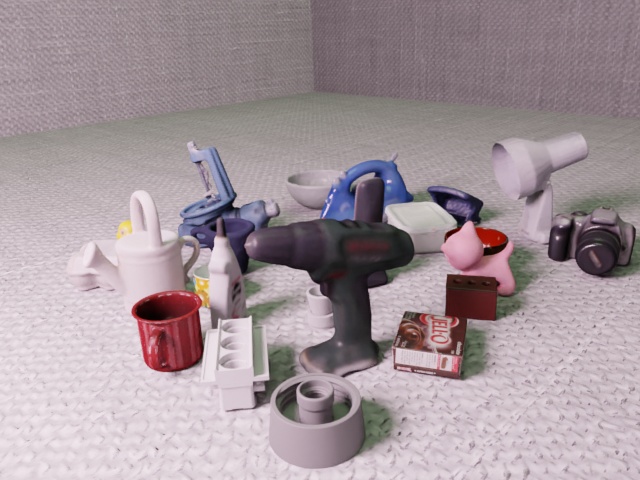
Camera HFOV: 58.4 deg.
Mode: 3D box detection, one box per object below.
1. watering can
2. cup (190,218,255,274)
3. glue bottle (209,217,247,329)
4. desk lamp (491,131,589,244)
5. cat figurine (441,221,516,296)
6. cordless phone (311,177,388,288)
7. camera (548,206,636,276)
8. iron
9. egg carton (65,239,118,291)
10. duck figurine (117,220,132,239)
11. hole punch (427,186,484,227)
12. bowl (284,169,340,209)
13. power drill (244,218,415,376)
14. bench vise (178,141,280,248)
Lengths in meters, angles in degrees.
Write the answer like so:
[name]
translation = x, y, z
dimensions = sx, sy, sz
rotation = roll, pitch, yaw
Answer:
[watering can]
translation = -0.277, 0.019, 0.905
dimensions = 0.100, 0.194, 0.173
rotation = 13, 26, 34
[cup]
translation = -0.174, 0.017, 1.041
dimensions = 0.117, 0.095, 0.091
rotation = -1, 21, 1
[glue bottle]
translation = -0.140, 0.050, 0.844
dimensions = 0.037, 0.173, 0.078
rotation = 2, 21, 10
[desk lamp]
translation = 0.448, -0.107, 1.151
dimensions = 0.203, 0.214, 0.117
rotation = -5, 21, -8
[cat figurine]
translation = 0.260, 0.028, 0.947
dimensions = 0.127, 0.118, 0.067
rotation = -1, 21, 1
[cordless phone]
translation = 0.051, -0.012, 0.974
dimensions = 0.148, 0.185, 0.093
rotation = -14, 24, -28
[camera]
translation = 0.483, 0.000, 1.026
dimensions = 0.142, 0.101, 0.137
rotation = 10, 24, 27
[iron]
translation = 0.092, -0.111, 1.291
dimensions = 0.259, 0.141, 0.118
rotation = -18, 26, -36
[egg carton]
translation = -0.366, 0.044, 1.023
dimensions = 0.150, 0.069, 0.107
rotation = -2, 21, 0
[duck figurine]
translation = -0.364, 0.003, 1.107
dimensions = 0.078, 0.086, 0.104
rotation = -8, 22, -17
[hole punch]
translation = 0.298, -0.083, 1.270
dimensions = 0.108, 0.091, 0.101
rotation = 16, 28, 39
[bowl]
translation = -0.003, -0.119, 1.412
dimensions = 0.167, 0.075, 0.167
rotation = -1, 21, 1
[power drill]
translation = 0.018, 0.068, 0.735
dimensions = 0.230, 0.208, 0.075
rotation = -13, 24, -28
[bench vise]
translation = -0.187, -0.090, 1.147
dimensions = 0.207, 0.220, 0.121
rotation = -5, 21, -7
